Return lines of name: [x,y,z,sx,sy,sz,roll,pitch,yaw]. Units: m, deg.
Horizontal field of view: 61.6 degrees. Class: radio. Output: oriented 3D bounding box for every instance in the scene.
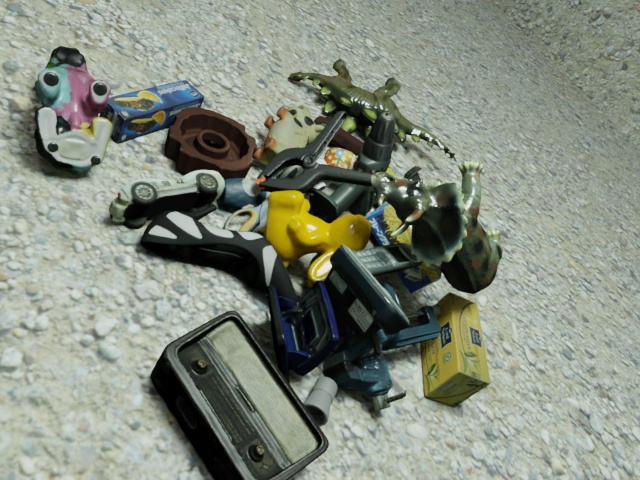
radio: [-0.109,0.217,0.702,0.131,0.073,0.230,-22,65,-44]

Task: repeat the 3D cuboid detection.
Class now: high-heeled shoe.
high-heeled shoe: [-0.157,0.040,0.843,0.249,0.086,0.145,45,52,10]

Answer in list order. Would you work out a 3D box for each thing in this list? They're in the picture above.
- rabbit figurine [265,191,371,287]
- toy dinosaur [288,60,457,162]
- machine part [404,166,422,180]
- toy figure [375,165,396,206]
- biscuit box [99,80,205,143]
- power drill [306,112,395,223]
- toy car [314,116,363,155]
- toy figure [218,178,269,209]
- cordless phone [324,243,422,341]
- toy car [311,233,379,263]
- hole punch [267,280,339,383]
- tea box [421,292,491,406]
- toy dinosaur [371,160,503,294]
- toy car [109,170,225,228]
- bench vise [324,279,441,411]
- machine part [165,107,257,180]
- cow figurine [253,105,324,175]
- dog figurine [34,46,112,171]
rabbit figurine: [-0.002,-0.003,0.892,0.173,0.122,0.162,2,74,0]
toy dinosaur: [0.139,-0.327,1.373,0.471,0.105,0.198,19,50,-5]
machine part: [0.215,-0.088,1.108,0.138,0.039,0.084,59,10,-25]
toy figure: [0.144,-0.107,1.178,0.180,0.089,0.082,52,9,4]
biscuit box: [-0.313,-0.247,1.015,0.059,0.062,0.203,44,42,9]
power drill: [0.060,-0.117,1.039,0.086,0.231,0.207,30,54,17]
toy car: [0.070,-0.222,1.258,0.202,0.053,0.089,33,20,-4]
toy figure: [-0.113,-0.081,1.000,0.154,0.058,0.064,2,89,-35]
cordless phone: [0.110,0.067,0.823,0.184,0.088,0.147,-11,50,-39]
toy car: [0.064,0.024,0.982,0.109,0.103,0.162,42,43,6]
hole punch: [-0.029,0.131,0.796,0.092,0.115,0.142,-9,52,-14]
tea box: [0.231,0.189,0.941,0.068,0.098,0.170,24,40,-15]
toy dinosaur: [0.235,0.015,0.897,0.404,0.131,0.192,49,46,-37]
toy car: [-0.248,-0.071,0.883,0.202,0.073,0.056,-16,65,-43]
bench vise: [0.116,0.155,0.883,0.240,0.128,0.224,-5,57,-32]
machine part: [-0.208,-0.178,1.027,0.179,0.056,0.179,18,42,-18]
cow figurine: [-0.057,-0.214,1.133,0.127,0.085,0.195,40,45,-29]
dog figurine: [-0.421,-0.223,0.899,0.108,0.191,0.219,-1,18,-31]
